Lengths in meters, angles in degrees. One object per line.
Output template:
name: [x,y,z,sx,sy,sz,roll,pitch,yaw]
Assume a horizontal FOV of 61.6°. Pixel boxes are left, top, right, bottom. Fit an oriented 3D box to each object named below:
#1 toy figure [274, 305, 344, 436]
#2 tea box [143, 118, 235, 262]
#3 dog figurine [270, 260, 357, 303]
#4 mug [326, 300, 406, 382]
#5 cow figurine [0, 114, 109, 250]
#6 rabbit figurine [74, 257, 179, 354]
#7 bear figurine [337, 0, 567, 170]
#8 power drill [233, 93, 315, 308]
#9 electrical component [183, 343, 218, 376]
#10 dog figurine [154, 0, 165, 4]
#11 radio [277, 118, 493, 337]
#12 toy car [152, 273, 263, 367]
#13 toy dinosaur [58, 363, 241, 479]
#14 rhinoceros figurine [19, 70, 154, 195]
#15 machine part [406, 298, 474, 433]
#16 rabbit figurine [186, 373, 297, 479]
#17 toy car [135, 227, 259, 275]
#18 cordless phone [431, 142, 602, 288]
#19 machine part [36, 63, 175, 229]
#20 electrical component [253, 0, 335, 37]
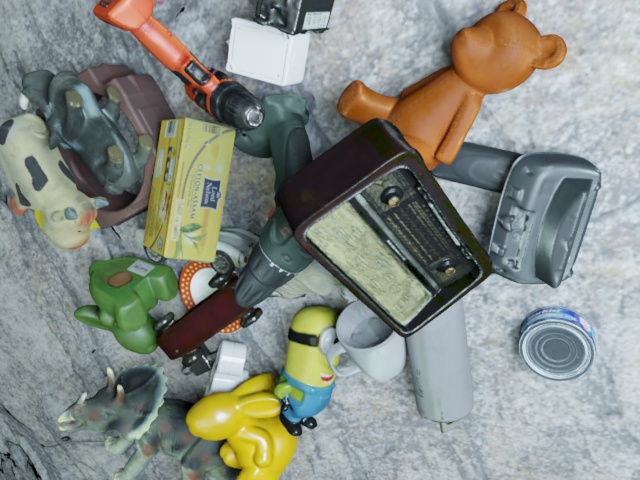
toy figure: [-0.017,0.180,0.757,0.089,0.082,0.180,21,103,10]
tea box: [-0.168,-0.064,0.682,0.098,0.068,0.169,18,99,56]
dog figurine: [-0.004,-0.001,0.699,0.191,0.121,0.172,5,78,41]
mug: [0.066,0.145,0.705,0.081,0.109,0.107,44,166,48]
cow figurine: [-0.375,-0.079,0.744,0.127,0.085,0.194,-14,102,35]
rabbit figurine: [-0.319,0.121,0.875,0.159,0.121,0.170,13,129,14]
bear figurine: [0.131,-0.158,0.547,0.196,0.132,0.120,-47,49,38]
power drill: [-0.049,-0.058,0.637,0.232,0.086,0.207,-41,46,30]
electrical component: [-0.206,0.193,0.902,0.094,0.021,0.063,-29,95,31]
dog figurine: [-0.168,-0.383,0.616,0.219,0.108,0.191,-27,94,26]
radio: [0.075,-0.004,0.541,0.131,0.073,0.229,-37,133,10]
toy car: [-0.172,0.119,0.814,0.202,0.053,0.089,-37,98,27]
toy dinosaur: [-0.228,0.340,0.907,0.404,0.131,0.192,29,102,-17]
rhinoceros figurine: [-0.302,-0.146,0.693,0.190,0.073,0.112,49,132,-1]
machine part: [0.149,0.140,0.684,0.079,0.079,0.243,-1,109,25]
rabbit figurine: [-0.116,0.285,0.815,0.173,0.122,0.162,39,96,-26]
toy car: [-0.175,0.005,0.784,0.202,0.073,0.056,7,112,22]
cordless phone: [0.201,-0.035,0.604,0.184,0.089,0.146,21,118,29]
machine part: [-0.297,-0.134,0.781,0.201,0.087,0.201,-23,99,29]
electrical component: [-0.015,-0.292,0.571,0.058,0.115,0.134,22,117,11]
